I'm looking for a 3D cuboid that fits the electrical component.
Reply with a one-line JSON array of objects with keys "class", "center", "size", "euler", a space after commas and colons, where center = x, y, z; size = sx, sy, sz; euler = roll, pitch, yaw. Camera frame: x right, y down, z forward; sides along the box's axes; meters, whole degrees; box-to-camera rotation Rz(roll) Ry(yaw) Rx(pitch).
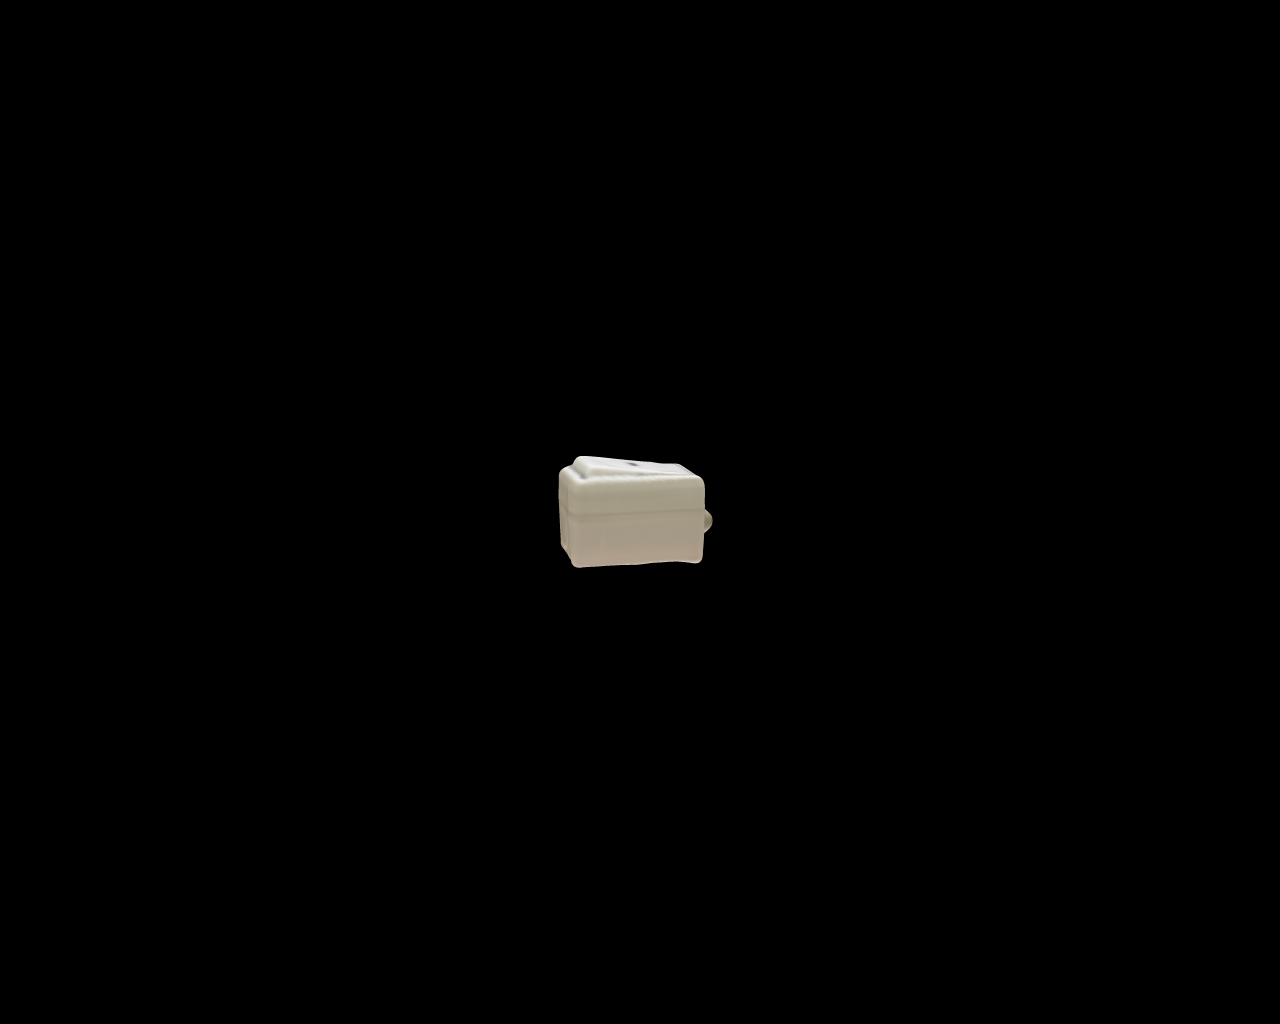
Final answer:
[{"class": "electrical component", "center": [0.001, -0.003, 0.650], "size": [0.096, 0.061, 0.062], "euler": [-2, 12, -12]}]
